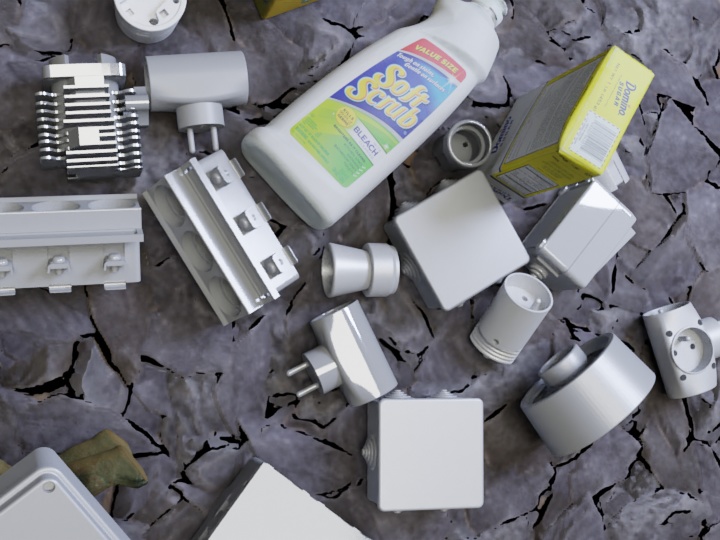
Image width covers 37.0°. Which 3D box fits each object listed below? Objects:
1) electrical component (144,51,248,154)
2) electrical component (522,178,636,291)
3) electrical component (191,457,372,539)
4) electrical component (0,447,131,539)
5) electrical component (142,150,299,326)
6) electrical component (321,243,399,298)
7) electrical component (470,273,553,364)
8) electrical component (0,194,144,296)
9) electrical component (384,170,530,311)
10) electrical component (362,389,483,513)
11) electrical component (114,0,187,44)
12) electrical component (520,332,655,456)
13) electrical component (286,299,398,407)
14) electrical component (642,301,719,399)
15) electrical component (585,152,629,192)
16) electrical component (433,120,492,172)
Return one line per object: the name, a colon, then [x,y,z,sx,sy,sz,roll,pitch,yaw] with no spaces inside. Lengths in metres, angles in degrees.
electrical component: [-0.128,-0.132,0.855,0.077,0.043,0.079,-7,88,-15]
electrical component: [0.182,-0.022,0.921,0.061,0.062,0.096,41,77,-9]
electrical component: [-0.048,0.227,0.843,0.150,0.062,0.089,38,78,-10]
electrical component: [-0.205,0.187,0.720,0.078,0.057,0.113,-38,110,-10]
electrical component: [-0.106,-0.027,0.842,0.063,0.079,0.121,-35,96,-37]
electrical component: [0.000,0.000,0.880,0.055,0.045,0.045,0,86,-16]
electrical component: [0.123,0.045,0.899,0.043,0.081,0.043,15,42,-14]
electrical component: [-0.228,-0.020,0.810,0.121,0.078,0.063,-3,109,-15]
electrical component: [0.079,-0.023,0.900,0.100,0.048,0.099,-30,94,-15]
electrical component: [0.051,0.148,0.881,0.100,0.048,0.099,1,86,-15]
electrical component: [-0.167,-0.209,0.848,0.055,0.047,0.055,1,86,-15]
electrical component: [0.183,0.096,0.893,0.108,0.108,0.060,-40,91,-14]
electrical component: [-0.021,0.075,0.870,0.079,0.043,0.077,-26,93,-14]
electrical component: [0.299,0.065,0.956,0.079,0.044,0.077,-18,91,-16]
electrical component: [0.211,-0.093,0.946,0.040,0.040,0.046,-33,101,-15]
electrical component: [0.085,-0.103,0.909,0.040,0.046,0.040,1,86,-15]
